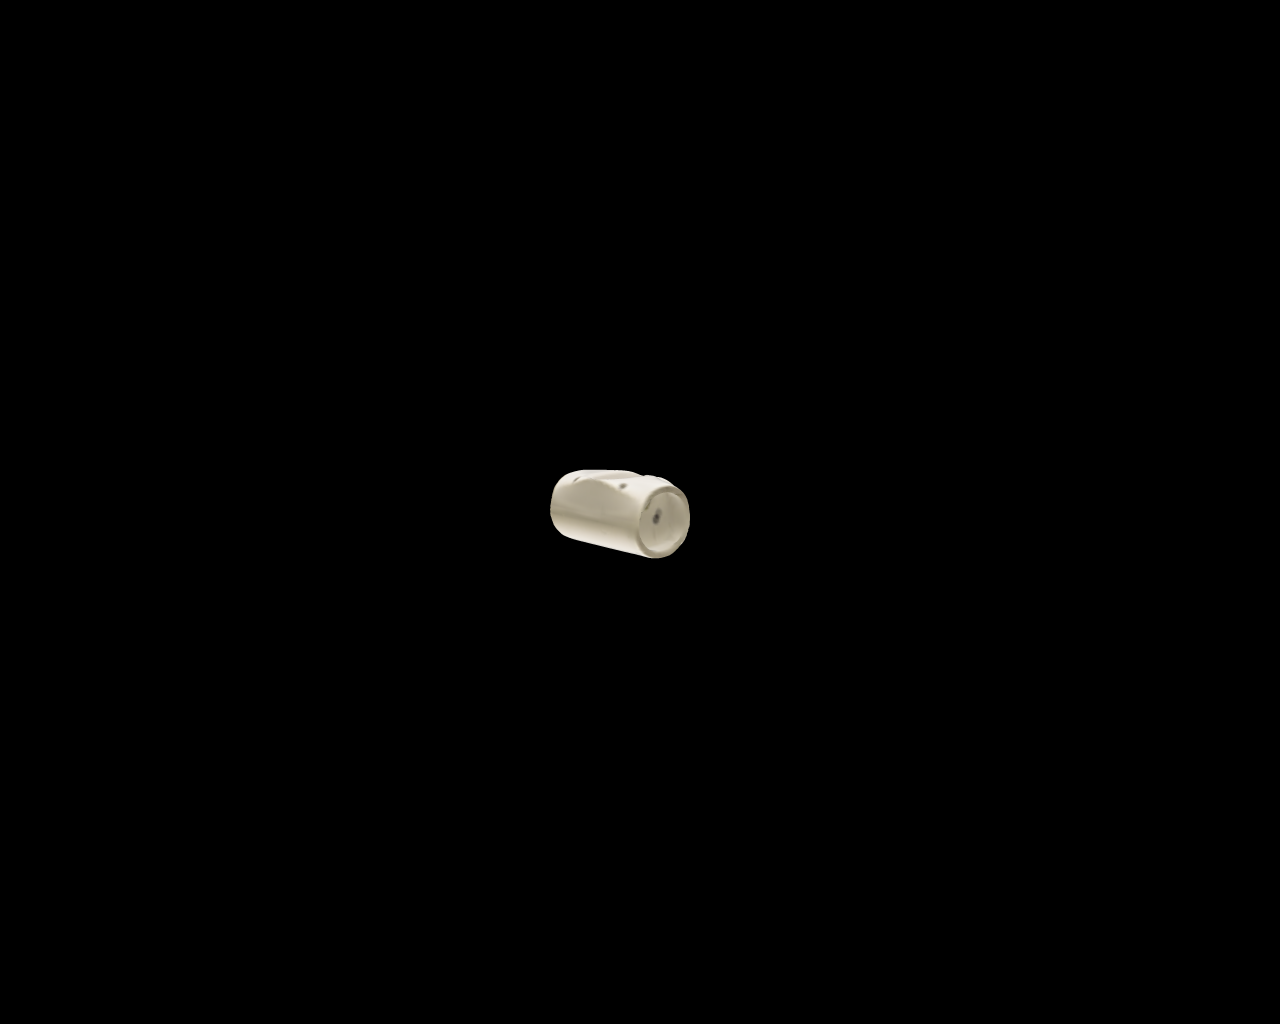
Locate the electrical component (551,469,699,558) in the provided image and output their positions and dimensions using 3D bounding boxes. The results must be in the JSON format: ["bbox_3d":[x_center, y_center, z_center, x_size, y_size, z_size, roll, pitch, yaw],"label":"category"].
[{"bbox_3d":[0.001,-0.003,0.650,0.079,0.043,0.077,-10,15,-42],"label":"electrical component"}]
